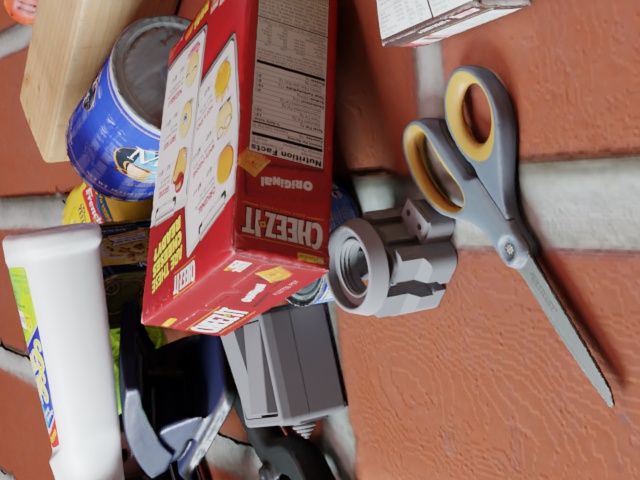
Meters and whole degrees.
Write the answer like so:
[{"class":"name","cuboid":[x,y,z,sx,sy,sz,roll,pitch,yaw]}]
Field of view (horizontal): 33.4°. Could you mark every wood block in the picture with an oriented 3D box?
[{"class":"wood block","cuboid":[-0.203,-0.173,0.961,0.090,0.090,0.206,63,144,29]}]

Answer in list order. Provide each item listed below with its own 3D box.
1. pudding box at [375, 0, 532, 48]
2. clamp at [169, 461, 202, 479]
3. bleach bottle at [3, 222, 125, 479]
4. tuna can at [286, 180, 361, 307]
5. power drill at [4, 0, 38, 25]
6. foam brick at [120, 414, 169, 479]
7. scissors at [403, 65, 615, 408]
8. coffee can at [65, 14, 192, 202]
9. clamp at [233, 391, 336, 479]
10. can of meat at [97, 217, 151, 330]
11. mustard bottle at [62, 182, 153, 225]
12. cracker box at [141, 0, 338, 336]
[{"class":"pudding box","cuboid":[0.063,-0.168,0.568,0.090,0.039,0.113,-8,88,60]},{"class":"clamp","cuboid":[-0.094,0.275,0.929,0.165,0.036,0.210,-172,72,-70]},{"class":"bleach bottle","cuboid":[-0.193,0.114,0.846,0.103,0.068,0.251,-1,99,63]},{"class":"tuna can","cuboid":[-0.005,0.001,0.727,0.086,0.033,0.086,22,116,56]},{"class":"power drill","cuboid":[-0.244,-0.314,0.997,0.184,0.057,0.188,-96,23,-53]},{"class":"foam brick","cuboid":[-0.173,0.189,1.015,0.051,0.078,0.053,33,125,54]},{"class":"scissors","cuboid":[0.105,-0.016,0.555,0.202,0.016,0.096,52,138,40]},{"class":"coffee can","cuboid":[-0.137,-0.102,0.856,0.141,0.102,0.103,-35,67,57]},{"class":"clamp","cuboid":[-0.028,0.189,0.812,0.172,0.039,0.120,-146,47,-59]},{"class":"can of meat","cuboid":[-0.160,0.026,0.931,0.084,0.101,0.057,52,138,43]},{"class":"mustard bottle","cuboid":[-0.191,-0.033,1.009,0.192,0.058,0.096,-37,65,56]},{"class":"cracker box","cuboid":[-0.051,-0.061,0.697,0.164,0.072,0.213,-35,49,57]}]
